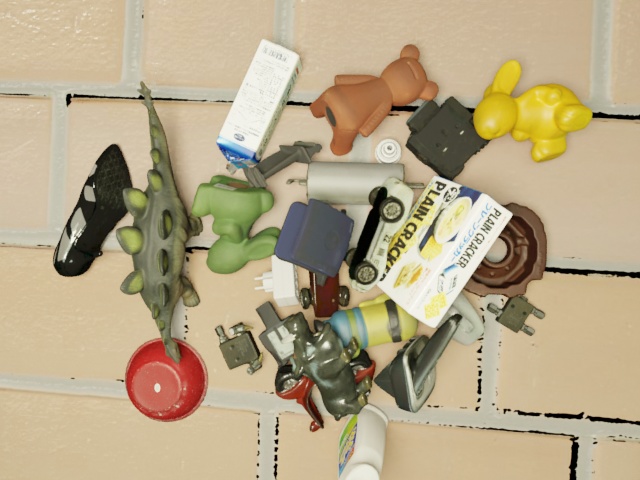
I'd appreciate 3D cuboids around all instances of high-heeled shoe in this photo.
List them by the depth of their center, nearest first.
[{"bbox_3d":[-0.434,-0.053,1.010,0.145,0.086,0.248,-8,68,35],"label":"high-heeled shoe"}]

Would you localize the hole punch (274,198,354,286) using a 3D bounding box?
[{"bbox_3d":[-0.002,-0.003,0.897,0.116,0.092,0.142,21,80,-17],"label":"hole punch"}]

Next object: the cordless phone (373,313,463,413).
[{"bbox_3d":[0.184,0.183,0.895,0.089,0.146,0.184,37,112,18],"label":"cordless phone"}]

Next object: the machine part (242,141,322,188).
[{"bbox_3d":[-0.067,-0.138,0.940,0.139,0.084,0.039,-34,127,-24],"label":"machine part"}]

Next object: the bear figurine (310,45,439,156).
[{"bbox_3d":[0.096,-0.249,0.945,0.196,0.132,0.120,-29,87,-15],"label":"bear figurine"}]

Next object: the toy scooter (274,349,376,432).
[{"bbox_3d":[0.016,0.271,0.956,0.184,0.075,0.135,-14,104,-3],"label":"toy scooter"}]

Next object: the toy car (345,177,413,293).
[{"bbox_3d":[0.096,-0.007,0.896,0.056,0.074,0.201,14,108,-19],"label":"toy car"}]

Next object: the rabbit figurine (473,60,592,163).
[{"bbox_3d":[0.334,-0.218,0.896,0.173,0.122,0.162,-10,70,-13],"label":"rabbit figurine"}]

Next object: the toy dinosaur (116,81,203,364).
[{"bbox_3d":[-0.271,-0.017,0.917,0.105,0.198,0.471,-5,92,0],"label":"toy dinosaur"}]

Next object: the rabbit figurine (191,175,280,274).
[{"bbox_3d":[-0.148,-0.017,0.967,0.159,0.121,0.170,11,109,-3],"label":"rabbit figurine"}]

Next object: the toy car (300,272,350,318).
[{"bbox_3d":[0.005,0.037,0.969,0.089,0.053,0.202,-4,91,-16],"label":"toy car"}]

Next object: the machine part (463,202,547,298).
[{"bbox_3d":[0.308,0.017,0.945,0.179,0.056,0.179,0,89,3],"label":"machine part"}]

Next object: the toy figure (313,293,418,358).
[{"bbox_3d":[0.082,0.153,0.933,0.180,0.089,0.082,-10,114,-11],"label":"toy figure"}]

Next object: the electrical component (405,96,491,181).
[{"bbox_3d":[0.218,-0.182,0.951,0.134,0.058,0.115,43,91,3],"label":"electrical component"}]

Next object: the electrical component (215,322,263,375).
[{"bbox_3d":[-0.144,0.197,0.983,0.078,0.045,0.102,-18,89,3],"label":"electrical component"}]

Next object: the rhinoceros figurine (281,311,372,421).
[{"bbox_3d":[0.009,0.200,0.875,0.112,0.073,0.190,-25,100,22],"label":"rhinoceros figurine"}]

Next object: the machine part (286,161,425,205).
[{"bbox_3d":[0.063,-0.100,0.952,0.243,0.079,0.079,2,90,5],"label":"machine part"}]

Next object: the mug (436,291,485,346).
[{"bbox_3d":[0.237,0.132,0.929,0.107,0.109,0.081,43,85,-10],"label":"mug"}]

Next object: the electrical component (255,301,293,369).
[{"bbox_3d":[-0.074,0.167,0.977,0.075,0.048,0.119,-35,87,3],"label":"electrical component"}]

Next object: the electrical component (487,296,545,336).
[{"bbox_3d":[0.348,0.128,0.958,0.094,0.021,0.063,31,92,4],"label":"electrical component"}]
